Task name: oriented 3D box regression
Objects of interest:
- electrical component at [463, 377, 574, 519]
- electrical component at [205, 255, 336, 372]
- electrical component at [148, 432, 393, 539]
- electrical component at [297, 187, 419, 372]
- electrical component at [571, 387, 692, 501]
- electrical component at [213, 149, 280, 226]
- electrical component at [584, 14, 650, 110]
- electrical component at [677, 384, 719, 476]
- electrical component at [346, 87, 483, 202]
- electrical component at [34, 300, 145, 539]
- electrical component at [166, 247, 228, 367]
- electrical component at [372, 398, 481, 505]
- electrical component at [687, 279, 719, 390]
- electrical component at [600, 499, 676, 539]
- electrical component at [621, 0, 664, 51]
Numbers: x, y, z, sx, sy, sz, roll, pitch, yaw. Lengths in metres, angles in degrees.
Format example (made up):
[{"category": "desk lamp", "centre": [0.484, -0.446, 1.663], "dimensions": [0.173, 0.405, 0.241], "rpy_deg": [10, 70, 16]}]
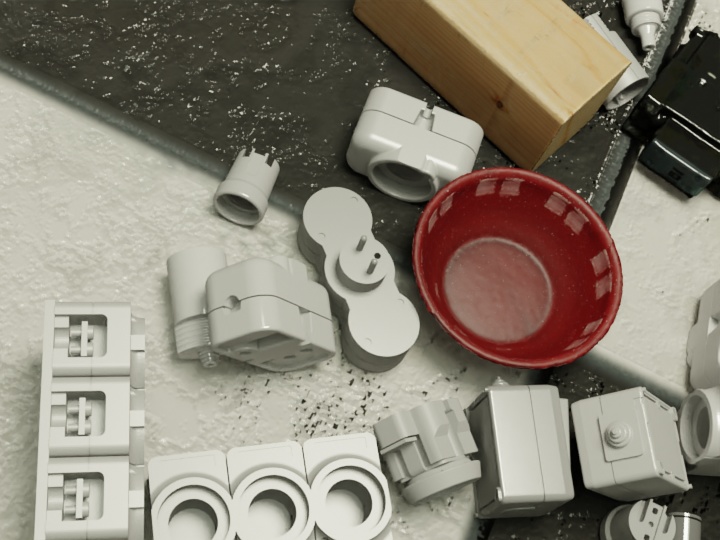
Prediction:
[{"category": "electrical component", "centre": [0.112, 0.121, 0.755], "dimensions": [0.061, 0.061, 0.096], "rpy_deg": [0, 67, -11]}, {"category": "electrical component", "centre": [-0.061, 0.029, 0.743], "dimensions": [0.054, 0.095, 0.059], "rpy_deg": [-19, 66, 24]}, {"category": "electrical component", "centre": [-0.060, 0.163, 0.703], "dimensions": [0.150, 0.061, 0.089], "rpy_deg": [-5, 68, -13]}, {"category": "electrical component", "centre": [0.000, 0.000, 0.780], "dimensions": [0.052, 0.073, 0.138], "rpy_deg": [-18, 71, -18]}, {"category": "electrical component", "centre": [0.183, 0.122, 0.748], "dimensions": [0.061, 0.096, 0.061], "rpy_deg": [-17, 64, 26]}, {"category": "electrical component", "centre": [-0.084, -0.063, 0.811], "dimensions": [0.040, 0.040, 0.046], "rpy_deg": [21, 58, -1]}, {"category": "electrical component", "centre": [0.206, -0.182, 0.917], "dimensions": [0.043, 0.043, 0.081], "rpy_deg": [-26, 74, -20]}, {"category": "electrical component", "centre": [0.267, 0.115, 0.773], "dimensions": [0.056, 0.089, 0.050], "rpy_deg": [6, 66, -9]}, {"category": "electrical component", "centre": [0.041, -0.093, 0.840], "dimensions": [0.095, 0.053, 0.059], "rpy_deg": [21, 64, -1]}, {"category": "electrical component", "centre": [-0.170, 0.104, 0.691], "dimensions": [0.062, 0.089, 0.150], "rpy_deg": [0, 67, -11]}, {"category": "electrical component", "centre": [-0.111, 0.029, 0.762], "dimensions": [0.043, 0.043, 0.081], "rpy_deg": [-6, 68, -13]}, {"category": "electrical component", "centre": [0.049, 0.125, 0.740], "dimensions": [0.078, 0.058, 0.057], "rpy_deg": [2, 61, -53]}, {"category": "electrical component", "centre": [0.289, 0.053, 0.821], "dimensions": [0.054, 0.059, 0.095], "rpy_deg": [18, 64, -3]}, {"category": "electrical component", "centre": [0.195, 0.182, 0.753], "dimensions": [0.040, 0.046, 0.040], "rpy_deg": [4, 66, -9]}, {"category": "electrical component", "centre": [0.251, -0.222, 0.949], "dimensions": [0.035, 0.035, 0.061], "rpy_deg": [2, 69, -10]}]
